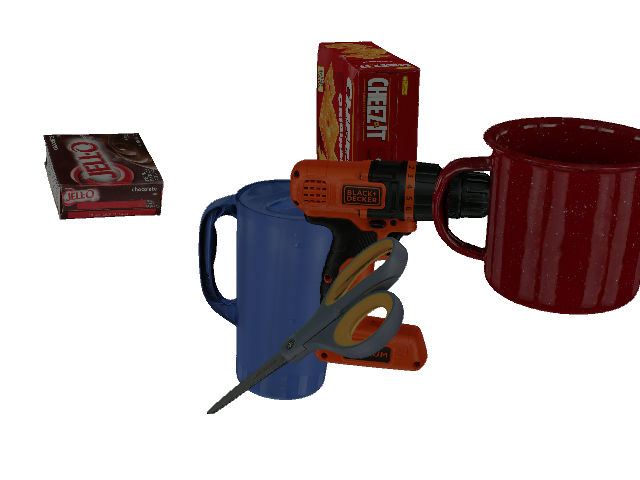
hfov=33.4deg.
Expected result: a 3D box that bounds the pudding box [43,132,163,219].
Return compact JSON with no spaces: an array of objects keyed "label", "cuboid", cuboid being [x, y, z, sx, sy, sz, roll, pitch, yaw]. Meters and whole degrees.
[{"label":"pudding box","cuboid":[-0.197,-0.060,0.960,0.089,0.039,0.114,-3,27,-21]}]

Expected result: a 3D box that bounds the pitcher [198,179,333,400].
[{"label":"pitcher","cuboid":[-0.049,0.057,1.242,0.149,0.243,0.144,23,27,37]}]

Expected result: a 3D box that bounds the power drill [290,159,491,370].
[{"label":"power drill","cuboid":[0.063,0.019,0.950,0.184,0.188,0.057,5,17,9]}]

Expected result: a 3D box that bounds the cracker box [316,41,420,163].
[{"label":"cracker box","cuboid":[0.045,-0.116,1.127,0.072,0.164,0.214,-3,18,-8]}]

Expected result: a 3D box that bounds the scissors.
[{"label":"scissors","cuboid":[-0.009,0.081,0.736,0.016,0.202,0.096,35,17,-27]}]

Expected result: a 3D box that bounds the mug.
[{"label":"mug","cuboid":[0.116,-0.014,0.555,0.117,0.081,0.093,3,21,4]}]
